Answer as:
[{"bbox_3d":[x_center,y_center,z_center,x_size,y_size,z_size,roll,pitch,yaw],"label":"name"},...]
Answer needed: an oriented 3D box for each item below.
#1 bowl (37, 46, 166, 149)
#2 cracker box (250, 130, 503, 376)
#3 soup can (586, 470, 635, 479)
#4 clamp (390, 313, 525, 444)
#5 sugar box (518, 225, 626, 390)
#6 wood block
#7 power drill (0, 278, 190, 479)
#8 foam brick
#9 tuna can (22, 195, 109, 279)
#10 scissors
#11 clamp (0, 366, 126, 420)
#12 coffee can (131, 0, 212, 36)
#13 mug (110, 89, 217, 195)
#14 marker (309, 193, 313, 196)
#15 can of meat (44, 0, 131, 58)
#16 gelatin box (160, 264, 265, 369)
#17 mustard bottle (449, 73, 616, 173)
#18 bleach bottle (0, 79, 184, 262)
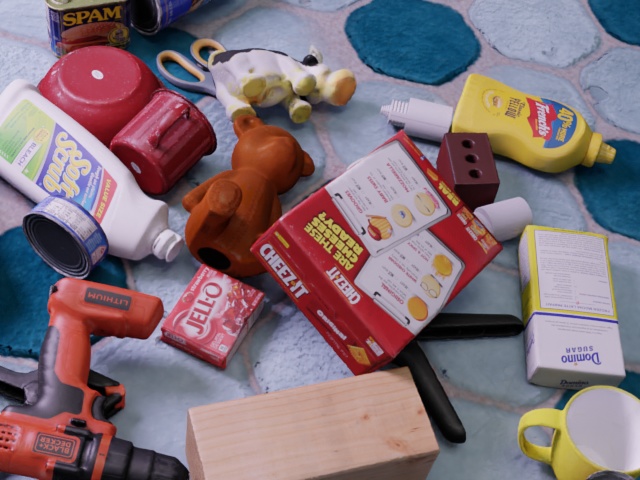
[{"bbox_3d":[-0.249,-0.169,1.212,0.162,0.055,0.162,4,53,-5],"label":"bowl"},{"bbox_3d":[0.059,0.009,1.042,0.164,0.072,0.213,50,48,2],"label":"cracker box"},{"bbox_3d":[0.245,0.256,0.941,0.068,0.102,0.068,4,53,-6],"label":"soup can"},{"bbox_3d":[0.088,0.104,1.070,0.210,0.036,0.164,23,51,7],"label":"clamp"},{"bbox_3d":[0.260,0.071,1.118,0.093,0.048,0.176,7,57,-4],"label":"sugar box"},{"bbox_3d":[-0.011,0.189,0.959,0.205,0.091,0.090,-9,56,-15],"label":"wood block"},{"bbox_3d":[-0.194,0.134,0.953,0.184,0.057,0.187,14,56,-8],"label":"power drill"},{"bbox_3d":[0.166,-0.076,1.207,0.053,0.051,0.078,-1,54,-9],"label":"foam brick"},{"bbox_3d":[-0.254,-0.003,1.068,0.086,0.086,0.033,30,53,13],"label":"tuna can"},{"bbox_3d":[-0.100,-0.182,1.267,0.202,0.016,0.096,29,55,13],"label":"scissors"},{"bbox_3d":[-0.270,0.143,0.986,0.171,0.039,0.120,-8,60,-22],"label":"clamp"},{"bbox_3d":[-0.177,-0.328,1.310,0.103,0.103,0.140,40,58,20],"label":"coffee can"},{"bbox_3d":[-0.168,-0.106,1.143,0.093,0.117,0.081,41,61,-3],"label":"mug"},{"bbox_3d":[-0.008,0.001,1.143,0.020,0.020,0.121,7,53,-3],"label":"marker"},{"bbox_3d":[-0.273,-0.265,1.260,0.102,0.084,0.057,-13,57,-18],"label":"can of meat"},{"bbox_3d":[-0.107,0.076,1.066,0.073,0.030,0.089,25,54,10],"label":"gelatin box"},{"bbox_3d":[0.253,-0.128,1.255,0.191,0.058,0.096,20,52,5],"label":"mustard bottle"},{"bbox_3d":[-0.244,-0.063,1.119,0.251,0.068,0.102,33,81,14],"label":"bleach bottle"}]
